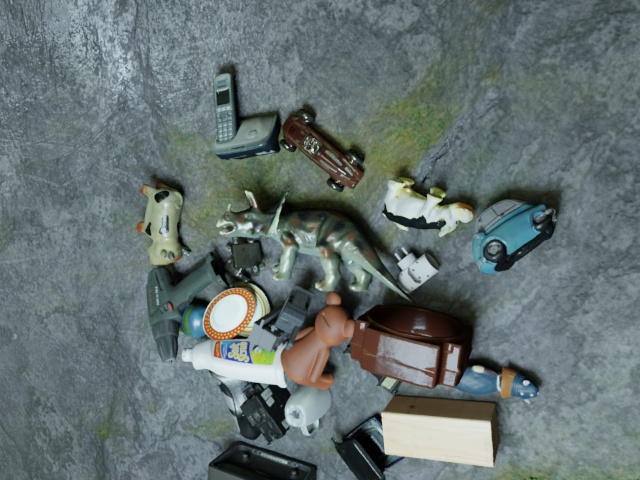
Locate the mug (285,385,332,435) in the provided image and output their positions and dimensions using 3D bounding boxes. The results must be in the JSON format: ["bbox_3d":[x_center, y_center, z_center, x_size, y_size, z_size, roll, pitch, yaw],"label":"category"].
[{"bbox_3d":[-0.032,0.370,1.166,0.081,0.107,0.109,3,97,26],"label":"mug"}]

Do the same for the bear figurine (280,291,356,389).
[{"bbox_3d":[0.011,0.206,1.105,0.196,0.132,0.120,-48,55,14],"label":"bear figurine"}]

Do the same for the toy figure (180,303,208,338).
[{"bbox_3d":[-0.316,0.184,1.282,0.180,0.082,0.089,2,87,29],"label":"toy figure"}]

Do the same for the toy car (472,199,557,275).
[{"bbox_3d":[0.327,-0.018,0.944,0.161,0.109,0.103,-41,62,15],"label":"toy car"}]

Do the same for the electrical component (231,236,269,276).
[{"bbox_3d":[-0.155,0.029,1.186,0.045,0.078,0.102,134,135,-62],"label":"electrical component"}]

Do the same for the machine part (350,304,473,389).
[{"bbox_3d":[0.172,0.186,0.990,0.202,0.201,0.087,10,100,23],"label":"machine part"}]

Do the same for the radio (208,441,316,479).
[{"bbox_3d":[-0.129,0.545,1.224,0.230,0.131,0.073,10,102,23],"label":"radio"}]

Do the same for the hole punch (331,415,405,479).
[{"bbox_3d":[0.105,0.447,1.138,0.142,0.092,0.115,49,144,7],"label":"hole punch"}]

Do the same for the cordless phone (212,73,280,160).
[{"bbox_3d":[-0.160,-0.266,1.138,0.147,0.088,0.184,-6,92,26],"label":"cordless phone"}]

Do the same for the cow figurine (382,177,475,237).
[{"bbox_3d":[0.200,-0.050,1.012,0.168,0.068,0.098,25,114,23],"label":"cow figurine"}]

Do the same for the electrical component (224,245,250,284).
[{"bbox_3d":[-0.188,0.053,1.224,0.094,0.021,0.063,35,94,16],"label":"electrical component"}]

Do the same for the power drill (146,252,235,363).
[{"bbox_3d":[-0.294,0.137,1.212,0.207,0.086,0.232,-35,56,8],"label":"power drill"}]

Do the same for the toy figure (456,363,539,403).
[{"bbox_3d":[0.329,0.264,1.010,0.155,0.064,0.058,3,62,20],"label":"toy figure"}]

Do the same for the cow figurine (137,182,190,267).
[{"bbox_3d":[-0.366,-0.029,1.271,0.127,0.085,0.194,19,105,27],"label":"cow figurine"}]

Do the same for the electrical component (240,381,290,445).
[{"bbox_3d":[-0.113,0.369,1.198,0.058,0.115,0.134,-39,82,20],"label":"electrical component"}]

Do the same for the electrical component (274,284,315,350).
[{"bbox_3d":[-0.058,0.158,1.081,0.048,0.119,0.074,27,147,-3],"label":"electrical component"}]

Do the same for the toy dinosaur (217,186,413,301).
[{"bbox_3d":[0.001,-0.002,1.091,0.405,0.131,0.192,9,99,16],"label":"toy dinosaur"}]

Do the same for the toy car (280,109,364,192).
[{"bbox_3d":[0.001,-0.180,1.093,0.202,0.053,0.089,43,110,14],"label":"toy car"}]

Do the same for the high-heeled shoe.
[{"bbox_3d":[-0.198,0.349,1.280,0.086,0.145,0.249,-21,58,-8],"label":"high-heeled shoe"}]

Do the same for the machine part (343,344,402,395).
[{"bbox_3d":[0.115,0.258,1.120,0.139,0.039,0.084,32,118,15],"label":"machine part"}]
